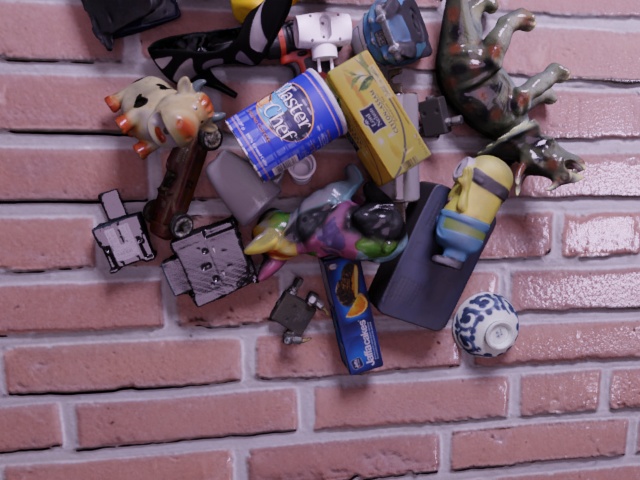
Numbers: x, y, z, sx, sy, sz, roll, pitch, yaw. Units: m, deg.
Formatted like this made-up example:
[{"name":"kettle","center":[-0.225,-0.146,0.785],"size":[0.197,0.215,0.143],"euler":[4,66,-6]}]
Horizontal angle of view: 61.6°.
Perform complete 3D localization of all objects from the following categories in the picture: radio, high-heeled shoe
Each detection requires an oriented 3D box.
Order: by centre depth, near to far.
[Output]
[{"name":"high-heeled shoe","center":[-0.139,-0.283,0.720],"size":[0.145,0.249,0.086],"euler":[31,54,-16]},{"name":"radio","center":[0.186,0.029,0.898],"size":[0.131,0.073,0.229],"euler":[23,96,-13]}]

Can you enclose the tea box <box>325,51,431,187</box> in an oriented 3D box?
[{"name":"tea box","center":[0.075,-0.166,0.761],"size":[0.068,0.098,0.169],"euler":[-34,91,-7]}]

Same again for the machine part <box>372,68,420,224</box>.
[{"name":"machine part","center":[0.119,-0.145,0.854],"size":[0.079,0.079,0.243],"euler":[-6,100,-9]}]

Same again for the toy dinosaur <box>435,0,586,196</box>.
[{"name":"toy dinosaur","center":[0.260,-0.250,0.846],"size":[0.192,0.131,0.404],"euler":[-42,97,-1]}]

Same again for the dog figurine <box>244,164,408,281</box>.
[{"name":"dog figurine","center":[-0.002,-0.002,0.815],"size":[0.219,0.192,0.108],"euler":[-32,142,-10]}]

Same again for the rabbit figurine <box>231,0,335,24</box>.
[{"name":"rabbit figurine","center":[-0.026,-0.368,0.753],"size":[0.173,0.162,0.121],"euler":[9,120,20]}]

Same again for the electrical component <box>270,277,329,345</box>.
[{"name":"electrical component","center":[-0.036,0.122,0.888],"size":[0.078,0.045,0.102],"euler":[37,92,-15]}]

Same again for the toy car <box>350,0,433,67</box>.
[{"name":"toy car","center":[0.098,-0.302,0.804],"size":[0.103,0.162,0.109],"euler":[-16,110,32]}]

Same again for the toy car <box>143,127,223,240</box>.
[{"name":"toy car","center":[-0.208,-0.097,0.797],"size":[0.053,0.089,0.202],"euler":[12,101,-47]}]

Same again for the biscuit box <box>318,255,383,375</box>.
[{"name":"biscuit box","center":[0.052,0.119,0.895],"size":[0.063,0.059,0.202],"euler":[-15,102,-7]}]

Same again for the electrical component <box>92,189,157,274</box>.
[{"name":"electrical component","center":[-0.303,-0.017,0.819],"size":[0.075,0.048,0.119],"euler":[-16,103,-8]}]

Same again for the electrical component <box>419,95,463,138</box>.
[{"name":"electrical component","center":[0.181,-0.197,0.853],"size":[0.021,0.094,0.063],"euler":[-26,107,-41]}]

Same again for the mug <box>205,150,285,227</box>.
[{"name":"mug","center":[-0.115,-0.093,0.822],"size":[0.107,0.081,0.109],"euler":[43,95,-4]}]

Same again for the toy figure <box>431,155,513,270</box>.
[{"name":"toy figure","center":[0.228,-0.041,0.815],"size":[0.089,0.082,0.180],"euler":[17,92,-9]}]

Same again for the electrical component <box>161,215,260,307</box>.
[{"name":"electrical component","center":[-0.176,0.037,0.845],"size":[0.134,0.058,0.114],"euler":[-23,101,-6]}]

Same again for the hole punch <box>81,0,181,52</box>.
[{"name":"hole punch","center":[-0.272,-0.352,0.758],"size":[0.116,0.092,0.142],"euler":[-13,106,21]}]

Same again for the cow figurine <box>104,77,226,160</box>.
[{"name":"cow figurine","center":[-0.213,-0.174,0.737],"size":[0.127,0.195,0.085],"euler":[-37,129,-8]}]
